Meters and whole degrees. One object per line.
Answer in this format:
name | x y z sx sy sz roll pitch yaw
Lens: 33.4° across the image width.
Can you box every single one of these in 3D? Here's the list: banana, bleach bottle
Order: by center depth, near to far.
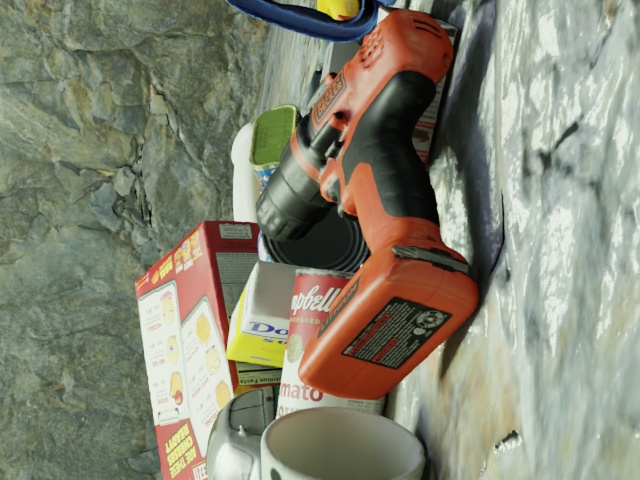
banana | 0.021 -0.257 1.170 0.198 0.037 0.069 -127 28 -82
bleach bottle | -0.055 -0.023 1.177 0.250 0.102 0.068 -88 19 -48

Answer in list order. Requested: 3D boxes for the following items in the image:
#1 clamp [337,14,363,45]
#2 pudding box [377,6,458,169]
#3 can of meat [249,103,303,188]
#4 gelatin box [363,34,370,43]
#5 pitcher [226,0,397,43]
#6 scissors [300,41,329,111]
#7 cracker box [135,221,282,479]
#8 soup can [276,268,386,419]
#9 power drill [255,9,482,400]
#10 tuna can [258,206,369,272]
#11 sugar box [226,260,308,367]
clamp | 0.015 -0.120 1.020 0.210 0.036 0.164 104 171 -55
pudding box | 0.054 -0.103 0.699 0.113 0.039 0.090 -99 18 -73
can of meat | -0.033 -0.081 1.123 0.102 0.057 0.084 -88 -22 -46
gelatin box | 0.046 -0.110 0.800 0.073 0.030 0.089 -142 61 -80
pitcher | -0.039 -0.261 0.807 0.145 0.243 0.149 110 174 -67
scissors | -0.001 -0.170 1.167 0.202 0.016 0.096 105 -173 -80
cracker box | -0.094 0.110 0.964 0.164 0.071 0.214 -36 61 51
soup can | 0.011 0.074 0.681 0.068 0.068 0.102 144 134 -80
power drill | 0.018 -0.010 0.589 0.185 0.057 0.187 -53 33 41
tuna can | -0.005 0.001 0.832 0.034 0.086 0.086 109 168 -62
sugar box | -0.016 0.063 0.804 0.176 0.093 0.048 123 155 -73
